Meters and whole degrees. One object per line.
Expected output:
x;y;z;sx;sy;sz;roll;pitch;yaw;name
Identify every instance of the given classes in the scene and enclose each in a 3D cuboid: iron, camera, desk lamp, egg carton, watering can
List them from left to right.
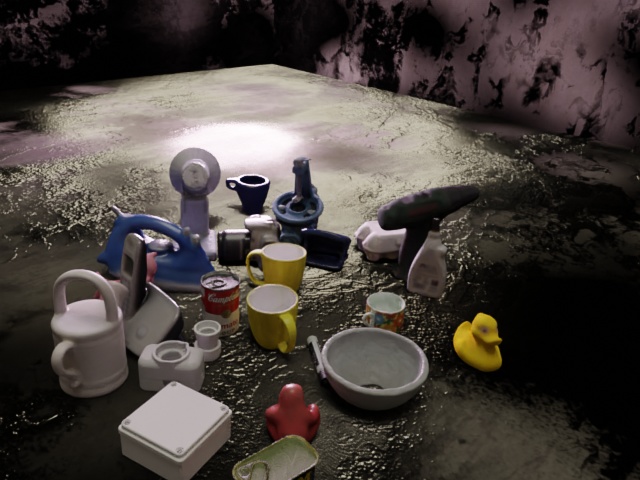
-0.347;0.126;0.864;0.101;0.194;0.172;-1;27;-12;watering can
-0.315;0.015;1.157;0.257;0.141;0.119;11;27;12;iron
-0.281;-0.091;1.299;0.118;0.214;0.203;-1;27;-12;desk lamp
-0.159;-0.005;1.272;0.137;0.101;0.143;0;26;-10;camera
0.163;0.000;1.355;0.150;0.069;0.107;-6;28;-21;egg carton

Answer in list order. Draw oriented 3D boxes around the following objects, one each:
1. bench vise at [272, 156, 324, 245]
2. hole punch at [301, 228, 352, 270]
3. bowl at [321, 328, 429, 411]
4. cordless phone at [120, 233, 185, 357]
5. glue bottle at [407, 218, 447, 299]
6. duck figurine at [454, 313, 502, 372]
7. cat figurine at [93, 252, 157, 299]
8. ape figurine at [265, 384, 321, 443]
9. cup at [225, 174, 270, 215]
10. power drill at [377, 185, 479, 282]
-0.053;-0.109;1.369;0.121;0.220;0.207;2;26;-6;bench vise
0.012;0.005;1.294;0.108;0.091;0.101;11;27;13;hole punch
0.082;0.213;0.898;0.167;0.075;0.167;4;26;-2;bowl
-0.292;0.092;0.954;0.147;0.185;0.094;26;33;36;cordless phone
0.228;0.034;1.177;0.078;0.173;0.037;13;27;17;glue bottle
0.283;0.169;1.011;0.078;0.086;0.104;-5;28;-20;duck figurine
-0.357;0.069;1.066;0.128;0.118;0.067;-13;31;-33;cat figurine
-0.038;0.241;0.800;0.077;0.092;0.076;7;26;5;ape figurine
-0.190;-0.116;1.501;0.117;0.095;0.091;6;26;3;cup
0.229;-0.017;1.243;0.230;0.208;0.075;-6;28;-21;power drill
